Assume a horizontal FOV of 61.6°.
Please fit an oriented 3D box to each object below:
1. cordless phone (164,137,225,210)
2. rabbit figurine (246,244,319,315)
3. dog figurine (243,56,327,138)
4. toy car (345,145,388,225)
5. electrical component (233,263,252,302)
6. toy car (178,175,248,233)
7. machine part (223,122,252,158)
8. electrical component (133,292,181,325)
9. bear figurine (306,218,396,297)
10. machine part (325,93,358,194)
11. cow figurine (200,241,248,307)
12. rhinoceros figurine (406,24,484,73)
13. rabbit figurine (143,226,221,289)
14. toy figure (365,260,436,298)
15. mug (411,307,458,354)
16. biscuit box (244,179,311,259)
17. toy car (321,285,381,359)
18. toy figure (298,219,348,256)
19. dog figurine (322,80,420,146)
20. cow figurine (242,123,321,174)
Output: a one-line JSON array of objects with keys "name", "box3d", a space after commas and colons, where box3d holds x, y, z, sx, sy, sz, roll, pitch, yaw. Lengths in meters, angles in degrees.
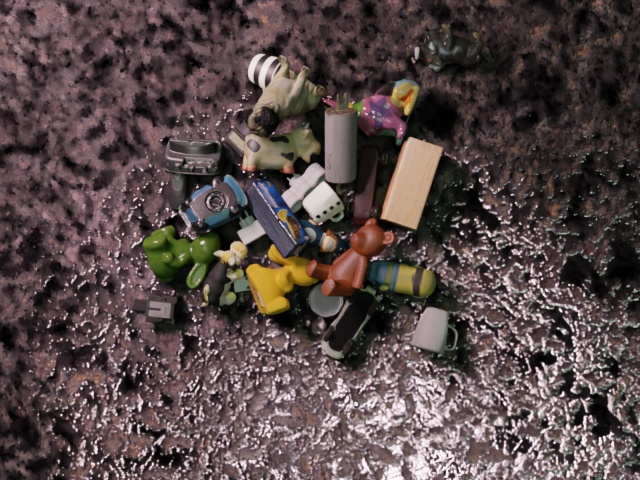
[{"name": "cordless phone", "box3d": [-0.314, -0.161, 1.338, 0.147, 0.089, 0.184, 4, 102, -2]}, {"name": "rabbit figurine", "box3d": [-0.088, 0.091, 1.331, 0.173, 0.122, 0.162, -20, 81, -14]}, {"name": "dog figurine", "box3d": [-0.087, -0.312, 1.283, 0.121, 0.172, 0.190, 33, 89, 37]}, {"name": "toy car", "box3d": [0.117, -0.137, 1.346, 0.089, 0.053, 0.202, 6, 91, 14]}, {"name": "electrical component", "box3d": [-0.189, 0.109, 1.359, 0.063, 0.021, 0.094, -9, 90, -1]}, {"name": "toy car", "box3d": [-0.257, -0.076, 1.314, 0.162, 0.103, 0.109, -34, 80, -10]}, {"name": "machine part", "box3d": [-0.174, -0.278, 1.349, 0.084, 0.039, 0.139, 41, 92, 7]}, {"name": "electrical component", "box3d": [-0.413, 0.168, 1.345, 0.119, 0.048, 0.074, 10, 90, -2]}, {"name": "bear figurine", "box3d": [0.078, 0.038, 1.276, 0.132, 0.120, 0.195, 16, 113, -42]}, {"name": "machine part", "box3d": [0.049, -0.223, 1.271, 0.079, 0.079, 0.242, 0, 117, -1]}, {"name": "cow figurine", "box3d": [-0.237, 0.081, 1.300, 0.068, 0.098, 0.167, 27, 106, 25]}, {"name": "rhinoceros figurine", "box3d": [0.311, -0.473, 1.341, 0.190, 0.073, 0.112, 7, 101, -3]}, {"name": "rabbit figurine", "box3d": [-0.323, 0.039, 1.307, 0.170, 0.121, 0.159, -12, 97, 2]}, {"name": "toy figure", "box3d": [0.196, 0.096, 1.330, 0.180, 0.089, 0.082, 15, 96, 0]}, {"name": "mug", "box3d": [0.292, 0.226, 1.340, 0.110, 0.081, 0.107, 14, 81, 4]}, {"name": "biscuit box", "box3d": [-0.107, -0.055, 1.303, 0.203, 0.059, 0.063, 55, 130, 16]}, {"name": "toy car", "box3d": [0.077, 0.203, 1.349, 0.073, 0.056, 0.201, 33, 89, 6]}, {"name": "toy figure", "box3d": [-0.003, -0.003, 1.346, 0.154, 0.058, 0.064, 23, 129, -2]}, {"name": "dog figurine", "box3d": [0.118, -0.323, 1.318, 0.219, 0.108, 0.191, 18, 94, 2]}, {"name": "cow figurine", "box3d": [-0.091, -0.227, 1.321, 0.195, 0.086, 0.127, -1, 103, -18]}]
